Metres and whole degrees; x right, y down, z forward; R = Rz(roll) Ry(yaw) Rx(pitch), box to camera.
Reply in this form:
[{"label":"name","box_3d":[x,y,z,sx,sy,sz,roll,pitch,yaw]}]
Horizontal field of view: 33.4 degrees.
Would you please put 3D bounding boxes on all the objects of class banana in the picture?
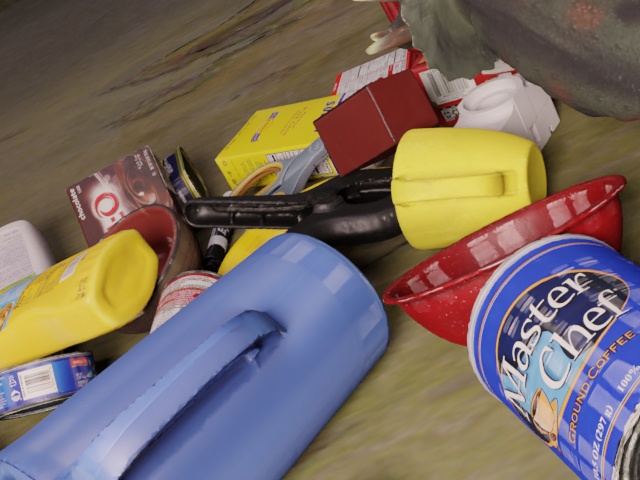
[{"label":"banana","box_3d":[-0.021,-0.004,0.889,0.197,0.037,0.070,-41,47,-19]}]

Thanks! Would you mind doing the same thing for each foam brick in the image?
[{"label":"foam brick","box_3d":[0.043,-0.091,0.829,0.052,0.051,0.078,-25,-2,-38]}]

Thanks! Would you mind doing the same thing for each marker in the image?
[{"label":"marker","box_3d":[-0.089,-0.007,0.976,0.020,0.020,0.121,-21,28,18]}]

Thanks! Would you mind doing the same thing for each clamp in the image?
[{"label":"clamp","box_3d":[0.003,-0.013,0.817,0.210,0.036,0.164,-13,28,-5]}]

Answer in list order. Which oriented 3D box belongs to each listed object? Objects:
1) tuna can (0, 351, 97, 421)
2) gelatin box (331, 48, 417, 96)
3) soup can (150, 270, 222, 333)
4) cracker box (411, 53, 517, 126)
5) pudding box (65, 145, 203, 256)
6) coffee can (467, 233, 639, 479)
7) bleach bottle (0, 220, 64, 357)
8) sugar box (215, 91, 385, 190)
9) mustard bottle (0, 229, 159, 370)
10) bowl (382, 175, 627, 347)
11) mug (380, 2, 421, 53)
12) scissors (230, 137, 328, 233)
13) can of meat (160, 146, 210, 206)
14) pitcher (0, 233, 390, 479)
[{"label":"tuna can","box_3d":[-0.214,0.114,0.828,0.086,0.034,0.086,-16,-9,-3]},{"label":"gelatin box","box_3d":[0.057,-0.157,1.078,0.089,0.030,0.073,-19,27,19]},{"label":"soup can","box_3d":[-0.094,0.078,0.779,0.069,0.068,0.102,-20,29,18]},{"label":"cracker box","box_3d":[0.190,-0.200,0.974,0.164,0.072,0.213,-14,30,30]},{"label":"pudding box","box_3d":[-0.171,-0.016,0.981,0.090,0.113,0.039,-27,-18,5]},{"label":"coffee can","box_3d":[0.148,0.067,0.518,0.102,0.102,0.140,-33,27,-6]},{"label":"bleach bottle","box_3d":[-0.288,0.065,1.004,0.102,0.068,0.251,-33,29,-5]},{"label":"sugar box","box_3d":[-0.007,-0.098,1.022,0.177,0.048,0.093,-9,34,38]},{"label":"mustard bottle","box_3d":[-0.220,0.058,0.846,0.192,0.058,0.096,-23,27,30]},{"label":"bowl","box_3d":[0.121,0.021,0.645,0.162,0.055,0.162,-28,4,2]},{"label":"mug","box_3d":[0.104,-0.223,0.926,0.117,0.081,0.093,-30,24,6]},{"label":"scissors","box_3d":[-0.004,-0.062,0.933,0.202,0.016,0.096,-30,44,26]},{"label":"can of meat","box_3d":[-0.157,-0.038,1.054,0.084,0.057,0.102,-30,27,2]},{"label":"pitcher","box_3d":[-0.065,0.099,0.639,0.149,0.145,0.242,4,39,48]}]
